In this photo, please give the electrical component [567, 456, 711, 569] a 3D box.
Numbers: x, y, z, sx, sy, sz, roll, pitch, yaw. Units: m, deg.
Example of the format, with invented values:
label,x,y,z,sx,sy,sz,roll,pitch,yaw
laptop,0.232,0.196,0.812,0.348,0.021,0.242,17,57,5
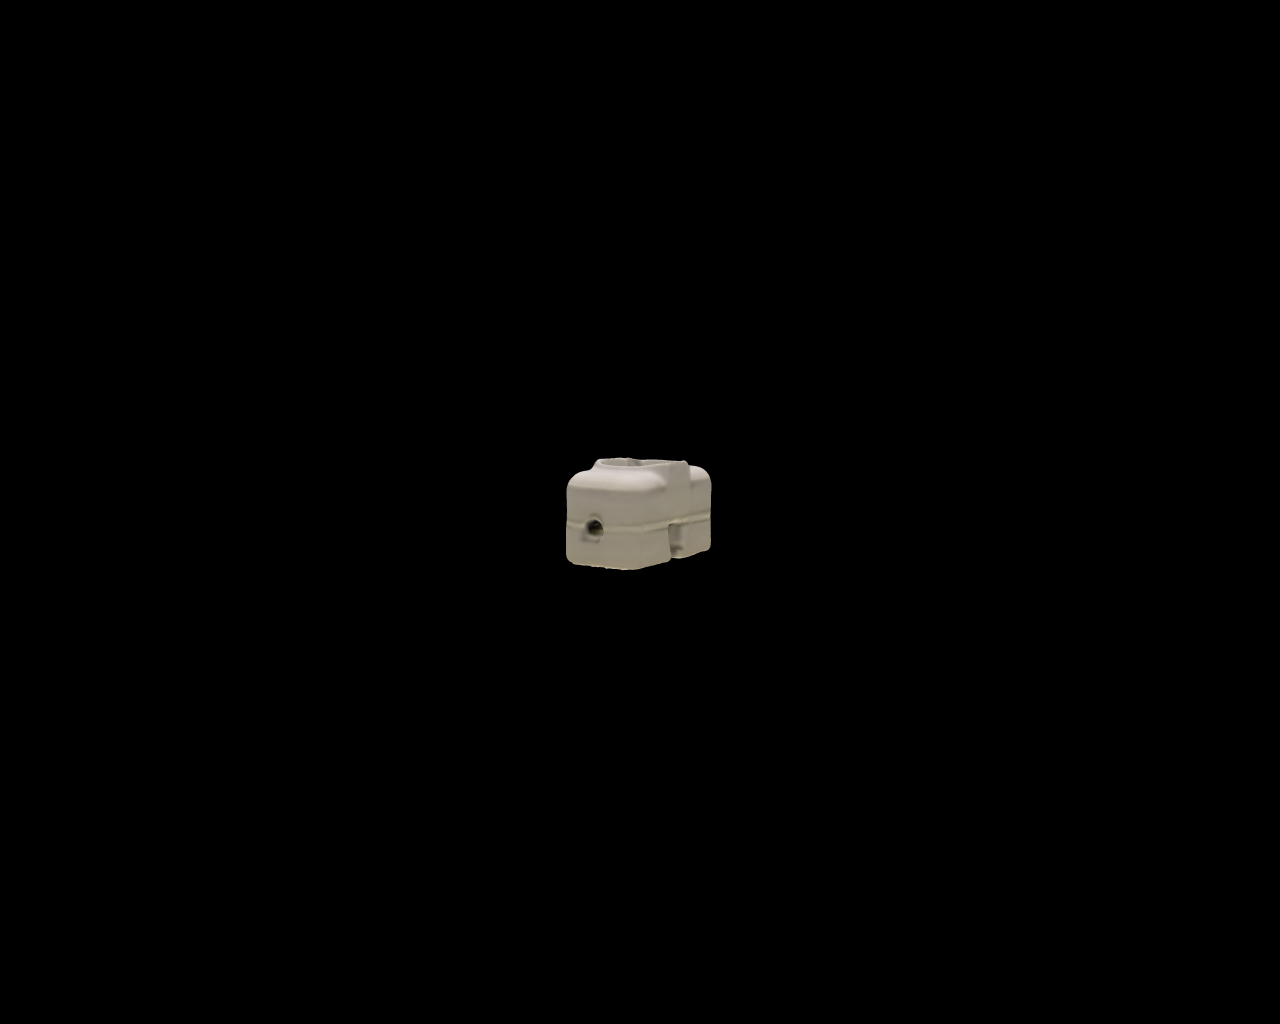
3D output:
label,x,y,z,sx,sy,sz,roll,pitch,yaw
electrical component,0.001,-0.003,0.650,0.054,0.059,0.095,5,9,35
